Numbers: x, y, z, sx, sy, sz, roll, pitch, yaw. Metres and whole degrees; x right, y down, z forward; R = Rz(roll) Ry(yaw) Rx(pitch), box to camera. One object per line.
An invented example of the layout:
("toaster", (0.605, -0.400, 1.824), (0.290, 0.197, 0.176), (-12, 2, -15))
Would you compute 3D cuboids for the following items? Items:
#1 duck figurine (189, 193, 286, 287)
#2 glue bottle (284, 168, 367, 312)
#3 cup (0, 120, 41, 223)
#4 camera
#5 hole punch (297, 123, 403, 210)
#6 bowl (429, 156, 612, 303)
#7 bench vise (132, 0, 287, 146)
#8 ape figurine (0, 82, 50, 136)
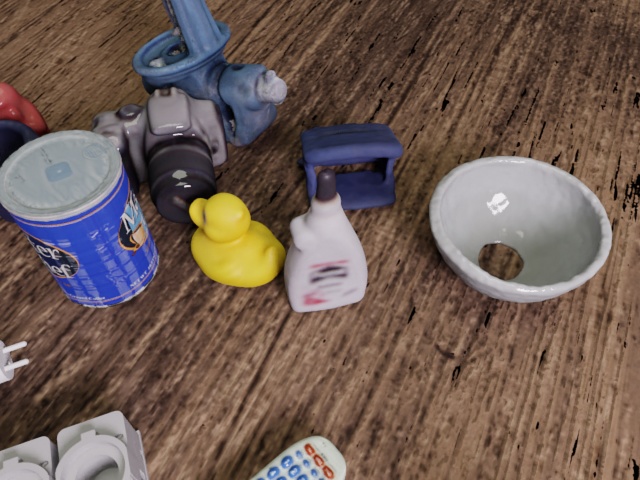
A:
("duck figurine", (-0.084, -0.007, 0.561), (0.104, 0.086, 0.078), (23, 56, 18))
("glue bottle", (0.005, 0.002, 0.497), (0.078, 0.173, 0.037), (-13, 53, -9))
("cup", (-0.315, -0.067, 0.606), (0.118, 0.095, 0.091), (-11, 53, -8))
("camera", (-0.169, -0.089, 0.617), (0.143, 0.101, 0.136), (-12, 53, -8))
("hole punch", (0.029, -0.095, 0.625), (0.108, 0.091, 0.101), (-6, 52, -3))
("bowl", (0.186, -0.001, 0.559), (0.167, 0.075, 0.167), (0, 52, 1))
("bench vise", (-0.127, -0.229, 0.650), (0.207, 0.220, 0.121), (11, 53, 10))
("ape figurine", (-0.358, -0.141, 0.666), (0.077, 0.092, 0.076), (11, 53, 9))
